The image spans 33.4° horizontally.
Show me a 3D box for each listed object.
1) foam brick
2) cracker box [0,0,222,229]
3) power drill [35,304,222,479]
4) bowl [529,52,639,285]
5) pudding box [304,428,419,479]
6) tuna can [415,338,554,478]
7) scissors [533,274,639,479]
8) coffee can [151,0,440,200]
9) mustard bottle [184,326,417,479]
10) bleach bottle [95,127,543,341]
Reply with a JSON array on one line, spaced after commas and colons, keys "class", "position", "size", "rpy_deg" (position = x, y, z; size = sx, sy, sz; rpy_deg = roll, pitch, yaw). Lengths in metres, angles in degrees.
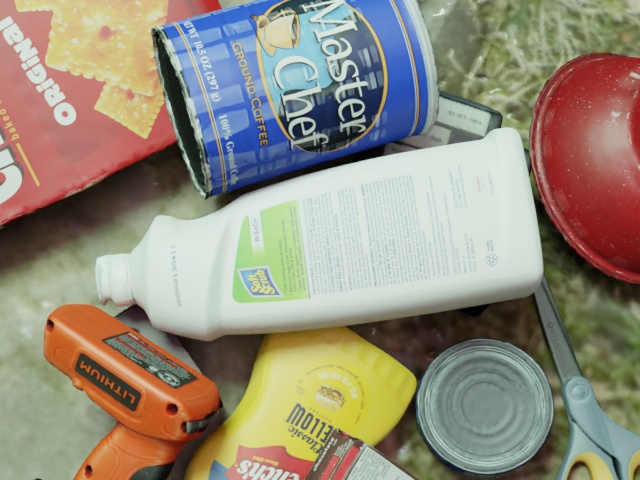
[{"class": "foam brick", "position": [-0.103, 0.083, 0.656], "size": [0.053, 0.051, 0.078], "rpy_deg": [-35, 80, -11]}, {"class": "cracker box", "position": [-0.165, -0.115, 0.673], "size": [0.213, 0.072, 0.164], "rpy_deg": [-27, 97, -11]}, {"class": "power drill", "position": [-0.155, 0.134, 0.609], "size": [0.184, 0.057, 0.188], "rpy_deg": [30, 102, 10]}, {"class": "bowl", "position": [0.215, -0.055, 0.683], "size": [0.161, 0.055, 0.162], "rpy_deg": [7, 73, -23]}, {"class": "pudding box", "position": [0.030, 0.176, 0.620], "size": [0.113, 0.039, 0.090], "rpy_deg": [40, 75, -28]}, {"class": "tuna can", "position": [0.102, 0.105, 0.666], "size": [0.086, 0.033, 0.086], "rpy_deg": [-1, 76, 6]}, {"class": "scissors", "position": [0.185, 0.105, 0.686], "size": [0.096, 0.016, 0.202], "rpy_deg": [0, 76, -3]}, {"class": "coffee can", "position": [-0.015, -0.092, 0.618], "size": [0.140, 0.103, 0.103], "rpy_deg": [-18, 77, -11]}, {"class": "mustard bottle", "position": [-0.027, 0.141, 0.642], "size": [0.096, 0.058, 0.191], "rpy_deg": [34, 77, -9]}, {"class": "bleach bottle", "position": [-0.004, 0.001, 0.622], "size": [0.251, 0.068, 0.102], "rpy_deg": [-7, 76, -1]}]
